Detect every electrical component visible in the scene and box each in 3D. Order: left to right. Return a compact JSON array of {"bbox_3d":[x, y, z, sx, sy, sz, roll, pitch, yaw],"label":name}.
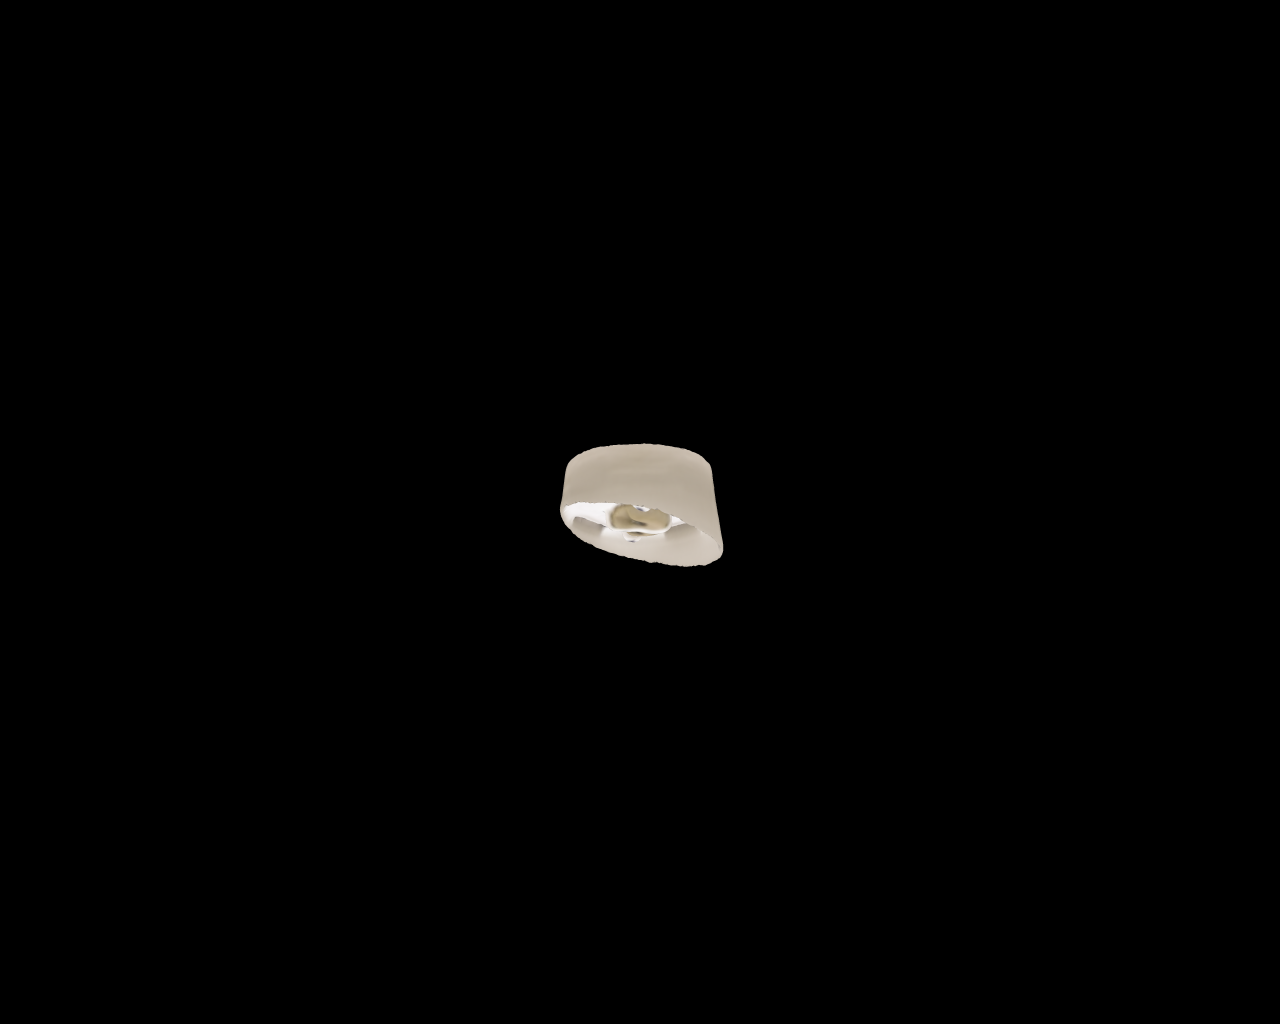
[{"bbox_3d":[0.001,-0.003,0.650,0.099,0.064,0.099,0,-20,0],"label":"electrical component"}]
